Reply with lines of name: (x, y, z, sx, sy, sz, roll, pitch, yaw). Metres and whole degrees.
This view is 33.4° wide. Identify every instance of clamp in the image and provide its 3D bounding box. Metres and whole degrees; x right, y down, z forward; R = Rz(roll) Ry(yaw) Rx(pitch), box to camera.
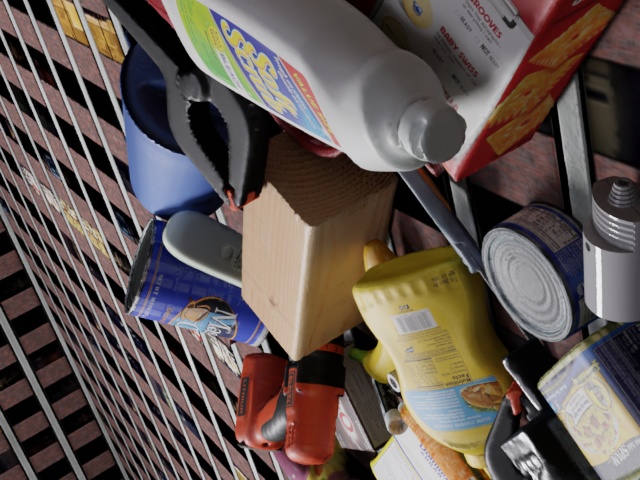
clamp: (-0.094, -0.124, 0.792, 0.165, 0.036, 0.210, 8, 120, 40)
clamp: (0.159, 0.187, 0.780, 0.171, 0.120, 0.039, 64, -160, -3)

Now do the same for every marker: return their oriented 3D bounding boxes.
marker: (0.061, 0.141, 0.982, 0.121, 0.020, 0.020, -109, -2, -69)

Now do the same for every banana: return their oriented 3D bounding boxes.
banana: (0.057, 0.075, 0.921, 0.070, 0.037, 0.198, 29, 147, 15)

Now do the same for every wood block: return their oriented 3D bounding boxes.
wood block: (-0.007, 0.001, 0.908, 0.091, 0.090, 0.206, 49, 154, 25)

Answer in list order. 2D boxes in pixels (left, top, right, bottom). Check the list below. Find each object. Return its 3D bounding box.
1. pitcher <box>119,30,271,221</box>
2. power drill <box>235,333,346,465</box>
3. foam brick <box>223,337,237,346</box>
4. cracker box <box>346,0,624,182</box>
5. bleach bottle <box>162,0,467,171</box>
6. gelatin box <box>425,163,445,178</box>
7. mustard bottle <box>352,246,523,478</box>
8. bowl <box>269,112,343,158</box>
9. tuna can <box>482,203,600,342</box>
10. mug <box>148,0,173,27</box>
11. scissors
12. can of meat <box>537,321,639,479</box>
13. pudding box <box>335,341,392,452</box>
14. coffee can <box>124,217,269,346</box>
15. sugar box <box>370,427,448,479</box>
pitcher: (-0.116, -0.092, 1.005, 0.243, 0.145, 0.149, 122, 146, -71)
power drill: (-0.029, 0.136, 1.069, 0.188, 0.057, 0.184, 143, 136, -65)
foam brick: (-0.084, 0.069, 1.196, 0.053, 0.078, 0.051, 49, 158, 28)
cracker box: (0.075, -0.154, 0.558, 0.164, 0.072, 0.214, 54, 157, 16)
bleach bottle: (-0.006, -0.107, 0.609, 0.251, 0.068, 0.102, 38, 158, 49)
gelatin box: (0.059, -0.084, 0.694, 0.073, 0.030, 0.089, 53, -176, 15)
mustard bottle: (0.104, 0.102, 0.816, 0.096, 0.058, 0.191, -16, 107, 32)
bowl: (-0.004, -0.143, 0.771, 0.162, 0.055, 0.162, 48, 156, 29)
tuna can: (0.143, 0.021, 0.681, 0.086, 0.033, 0.086, 48, 156, 30)
mug: (-0.086, -0.205, 0.853, 0.082, 0.093, 0.117, 42, 122, 51)
scissors: (0.099, -0.002, 0.755, 0.201, 0.016, 0.096, 51, -170, -26)
can of meat: (0.186, 0.100, 0.652, 0.084, 0.057, 0.102, 56, 158, 17)
pudding box: (0.029, 0.163, 1.113, 0.113, 0.039, 0.090, 62, 159, -3)
coffee can: (-0.119, 0.044, 1.094, 0.103, 0.140, 0.103, -165, 90, -74)
sugar box: (0.104, 0.217, 1.006, 0.093, 0.048, 0.176, 55, 155, 17)
